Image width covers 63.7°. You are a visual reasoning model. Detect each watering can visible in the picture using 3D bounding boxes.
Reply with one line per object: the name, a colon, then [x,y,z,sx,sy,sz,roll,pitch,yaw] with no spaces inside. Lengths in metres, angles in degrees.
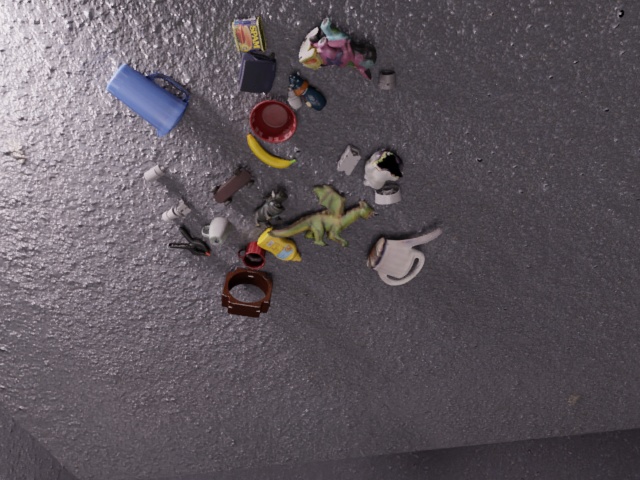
watering can: [0.323,0.049,2.064,0.224,0.106,0.340,19,126,-11]

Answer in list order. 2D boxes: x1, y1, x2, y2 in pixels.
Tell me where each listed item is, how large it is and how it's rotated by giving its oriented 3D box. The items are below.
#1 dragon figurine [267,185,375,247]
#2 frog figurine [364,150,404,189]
dragon figurine: [0.006,-0.100,1.991,0.410,0.124,0.239,5,110,-3]
frog figurine: [0.225,-0.250,1.863,0.137,0.124,0.157,6,165,-12]
